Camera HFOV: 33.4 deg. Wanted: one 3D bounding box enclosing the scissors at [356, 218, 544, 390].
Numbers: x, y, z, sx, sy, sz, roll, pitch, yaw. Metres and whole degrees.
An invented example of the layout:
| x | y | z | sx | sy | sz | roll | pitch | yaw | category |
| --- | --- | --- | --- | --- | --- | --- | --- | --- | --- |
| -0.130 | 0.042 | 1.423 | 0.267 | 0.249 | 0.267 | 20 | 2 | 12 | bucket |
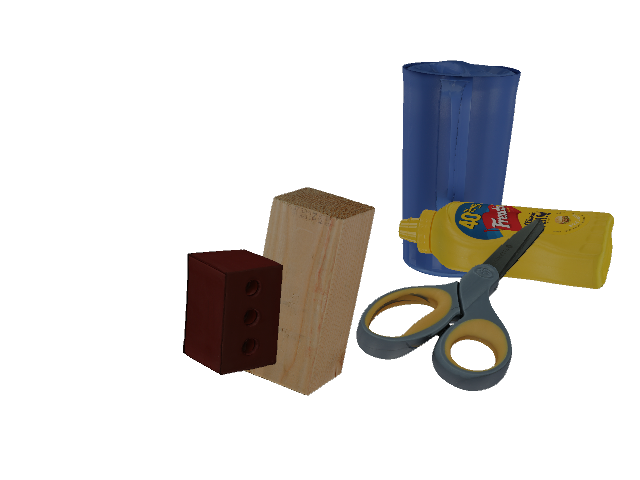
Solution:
| x | y | z | sx | sy | sz | roll | pitch | yaw | category |
| --- | --- | --- | --- | --- | --- | --- | --- | --- | --- |
| 0.109 | 0.037 | 0.650 | 0.201 | 0.016 | 0.096 | -21 | 44 | -38 | scissors |

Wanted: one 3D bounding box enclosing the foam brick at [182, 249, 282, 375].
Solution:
| x | y | z | sx | sy | sz | roll | pitch | yaw | category |
| --- | --- | --- | --- | --- | --- | --- | --- | --- | --- |
| -0.064 | 0.050 | 0.779 | 0.052 | 0.078 | 0.051 | -7 | 16 | -38 | foam brick |

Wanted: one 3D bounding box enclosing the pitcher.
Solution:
| x | y | z | sx | sy | sz | roll | pitch | yaw | category |
| --- | --- | --- | --- | --- | --- | --- | --- | --- | --- |
| 0.153 | -0.082 | 1.231 | 0.149 | 0.243 | 0.145 | -9 | 19 | -33 | pitcher |

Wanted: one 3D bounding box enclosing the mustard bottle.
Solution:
| x | y | z | sx | sy | sz | roll | pitch | yaw | category |
| --- | --- | --- | --- | --- | --- | --- | --- | --- | --- |
| 0.166 | -0.001 | 0.974 | 0.192 | 0.058 | 0.096 | 6 | 28 | 19 | mustard bottle |

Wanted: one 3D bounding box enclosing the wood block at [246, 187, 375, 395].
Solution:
| x | y | z | sx | sy | sz | roll | pitch | yaw | category |
| --- | --- | --- | --- | --- | --- | --- | --- | --- | --- |
| -0.014 | 0.054 | 1.205 | 0.090 | 0.206 | 0.090 | 18 | 18 | 22 | wood block |
